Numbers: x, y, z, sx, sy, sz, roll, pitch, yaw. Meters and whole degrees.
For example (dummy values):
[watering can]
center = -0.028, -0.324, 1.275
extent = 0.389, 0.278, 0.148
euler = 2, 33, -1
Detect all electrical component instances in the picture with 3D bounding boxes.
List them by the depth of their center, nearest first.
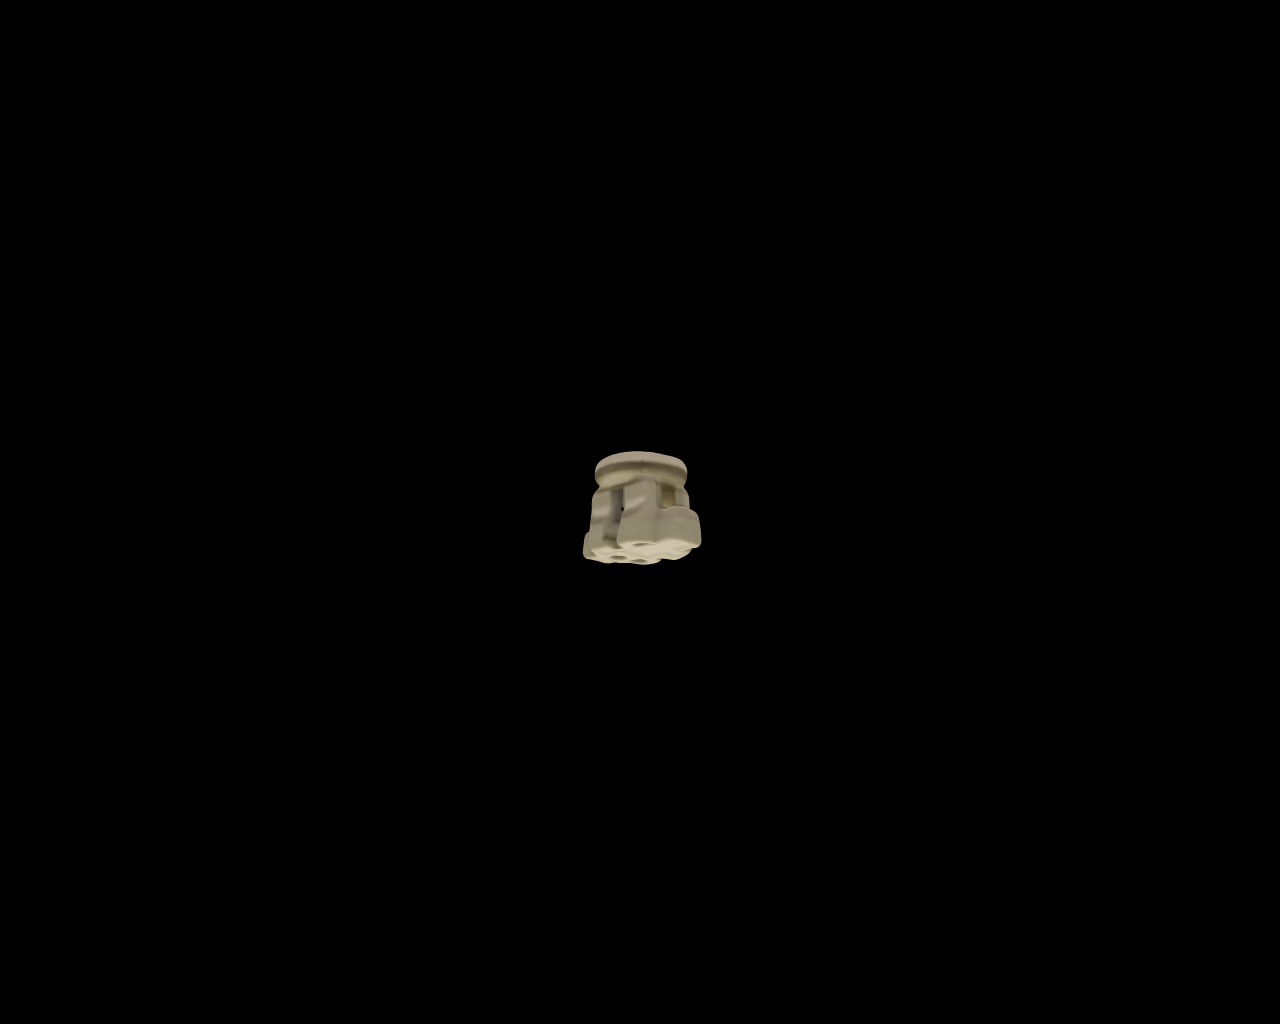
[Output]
[electrical component]
center = 0.001, -0.003, 0.650
extent = 0.078, 0.057, 0.058
euler = -14, -22, 40
